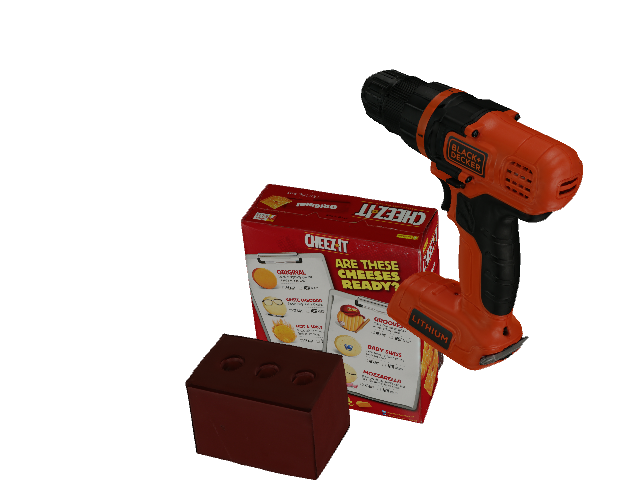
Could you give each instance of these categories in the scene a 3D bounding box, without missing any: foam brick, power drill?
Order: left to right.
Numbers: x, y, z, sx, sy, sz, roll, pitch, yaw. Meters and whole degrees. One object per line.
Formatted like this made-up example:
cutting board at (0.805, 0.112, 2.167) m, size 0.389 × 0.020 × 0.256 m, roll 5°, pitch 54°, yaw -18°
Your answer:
foam brick at (-0.029, 0.093, 0.605) m, size 0.078 × 0.051 × 0.053 m, roll 8°, pitch 30°, yaw 20°
power drill at (0.092, -0.016, 0.760) m, size 0.057 × 0.188 × 0.185 m, roll -23°, pitch 40°, yaw -33°

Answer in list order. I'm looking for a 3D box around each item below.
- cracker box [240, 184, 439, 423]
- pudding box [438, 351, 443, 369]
cracker box at (0.024, 0.060, 0.983) m, size 0.164 × 0.214 × 0.072 m, roll 9°, pitch 40°, yaw 17°
pudding box at (0.086, 0.105, 1.247) m, size 0.114 × 0.090 × 0.039 m, roll 16°, pitch 47°, yaw 25°
